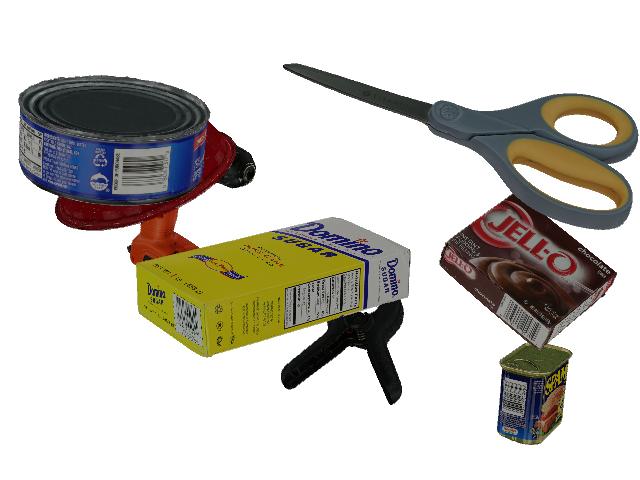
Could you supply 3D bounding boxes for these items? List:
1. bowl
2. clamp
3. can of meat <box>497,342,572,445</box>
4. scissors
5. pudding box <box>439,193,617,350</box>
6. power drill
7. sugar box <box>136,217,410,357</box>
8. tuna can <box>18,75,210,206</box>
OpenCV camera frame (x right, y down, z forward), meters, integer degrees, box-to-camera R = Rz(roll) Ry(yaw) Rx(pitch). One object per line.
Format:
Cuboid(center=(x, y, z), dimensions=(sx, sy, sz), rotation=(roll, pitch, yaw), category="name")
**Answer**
Cuboid(center=(-0.155, -0.074, 0.888), dimensions=(0.162, 0.055, 0.162), rotation=(-15, 30, 8), category="bowl")
Cuboid(center=(0.047, 0.097, 1.075), dimensions=(0.120, 0.039, 0.171), rotation=(17, 50, 19), category="clamp")
Cuboid(center=(0.234, 0.167, 1.172), dimensions=(0.058, 0.084, 0.101), rotation=(11, 15, 30), category="can of meat")
Cuboid(center=(0.086, -0.073, 0.586), dimensions=(0.202, 0.016, 0.096), rotation=(33, 56, 20), category="scissors")
Cuboid(center=(0.168, 0.023, 0.869), dimensions=(0.089, 0.113, 0.039), rotation=(-34, -24, -29), category="pudding box")
Cuboid(center=(-0.141, -0.041, 1.110), dimensions=(0.185, 0.188, 0.057), rotation=(28, 37, 34), category="power drill")
Cuboid(center=(-0.031, 0.028, 0.758), dimensions=(0.175, 0.048, 0.093), rotation=(-17, 27, -34), category="sugar box")
Cuboid(center=(-0.095, -0.047, 0.491), dimensions=(0.086, 0.034, 0.086), rotation=(7, 25, -3), category="tuna can")
